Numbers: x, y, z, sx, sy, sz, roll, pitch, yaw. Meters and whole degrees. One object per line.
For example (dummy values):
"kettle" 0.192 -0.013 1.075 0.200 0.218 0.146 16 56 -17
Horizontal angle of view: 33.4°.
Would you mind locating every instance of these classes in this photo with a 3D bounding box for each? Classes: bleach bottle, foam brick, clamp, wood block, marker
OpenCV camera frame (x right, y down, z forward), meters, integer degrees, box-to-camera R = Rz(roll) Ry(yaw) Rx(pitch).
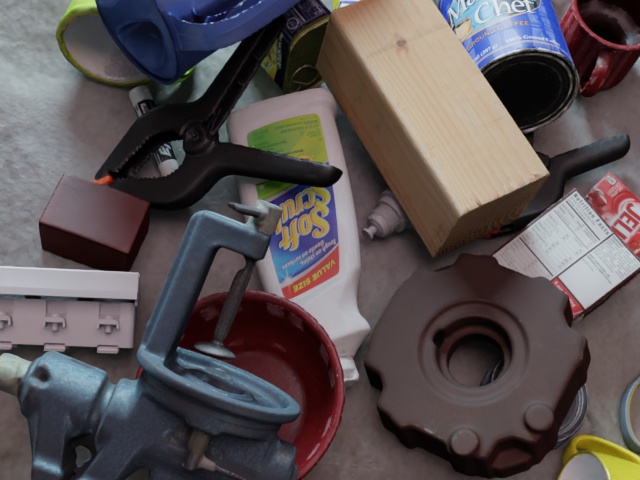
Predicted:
"bleach bottle" -0.006 0.001 0.893 0.102 0.068 0.251 -15 69 -3
"foam brick" -0.184 -0.012 0.879 0.078 0.051 0.053 20 62 0
"clamp" 0.204 -0.064 0.970 0.120 0.039 0.171 22 64 19
"wood block" 0.090 -0.102 0.897 0.090 0.090 0.206 -24 72 -19
"clamp" -0.090 -0.075 0.883 0.210 0.036 0.164 -30 67 8
"marker" -0.140 -0.082 0.937 0.020 0.020 0.121 -18 69 -17

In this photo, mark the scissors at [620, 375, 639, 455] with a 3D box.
"scissors" 0.315 0.100 0.926 0.096 0.016 0.201 24 63 1

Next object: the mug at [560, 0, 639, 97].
"mug" 0.269 -0.187 1.018 0.093 0.081 0.117 16 63 -2

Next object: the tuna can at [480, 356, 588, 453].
"tuna can" 0.176 0.131 0.878 0.086 0.034 0.086 3 64 -7

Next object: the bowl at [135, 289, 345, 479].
"bowl" -0.058 0.123 0.820 0.162 0.055 0.162 -3 70 7

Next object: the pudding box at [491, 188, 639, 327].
"pudding box" 0.204 0.025 0.912 0.113 0.039 0.090 -37 74 -2

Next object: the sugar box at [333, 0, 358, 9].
"sugar box" 0.060 -0.234 1.028 0.093 0.048 0.176 4 68 -9

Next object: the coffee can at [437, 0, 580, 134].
"coffee can" 0.168 -0.181 0.970 0.102 0.103 0.140 0 51 -9

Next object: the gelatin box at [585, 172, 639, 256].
"gelatin box" 0.256 -0.008 0.959 0.089 0.030 0.073 -37 75 -22

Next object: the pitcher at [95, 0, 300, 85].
"pitcher" -0.058 -0.235 0.854 0.242 0.145 0.149 -36 90 -20

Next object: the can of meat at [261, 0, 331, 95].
"can of meat" -0.031 -0.190 0.961 0.057 0.102 0.084 -32 71 -21
